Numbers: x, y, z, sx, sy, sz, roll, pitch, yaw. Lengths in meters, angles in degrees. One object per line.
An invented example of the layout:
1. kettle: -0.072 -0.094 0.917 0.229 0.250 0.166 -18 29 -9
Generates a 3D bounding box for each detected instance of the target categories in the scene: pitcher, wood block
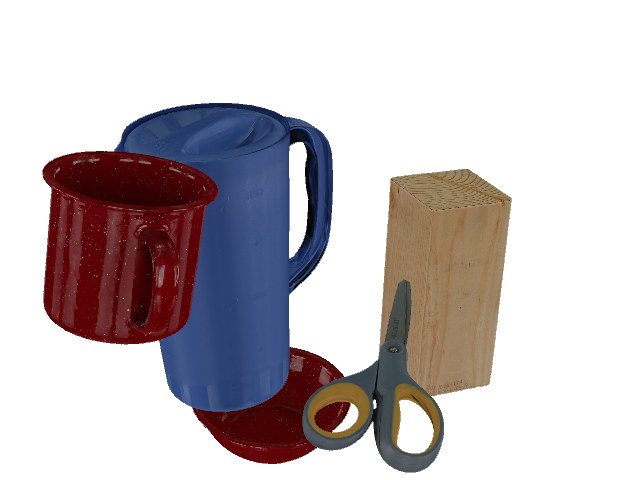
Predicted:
1. pitcher: -0.075 0.013 0.889 0.149 0.243 0.144 6 28 17
2. wood block: 0.122 0.043 1.074 0.090 0.206 0.091 -8 26 -21

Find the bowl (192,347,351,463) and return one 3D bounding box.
1. bowl: -0.050 0.175 1.083 0.162 0.055 0.162 1 31 -1

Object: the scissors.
1. scissors: 0.030 0.082 0.713 0.096 0.016 0.202 -1 30 -7

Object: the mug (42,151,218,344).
1. mug: -0.101 0.009 0.572 0.093 0.081 0.117 -2 24 -31
